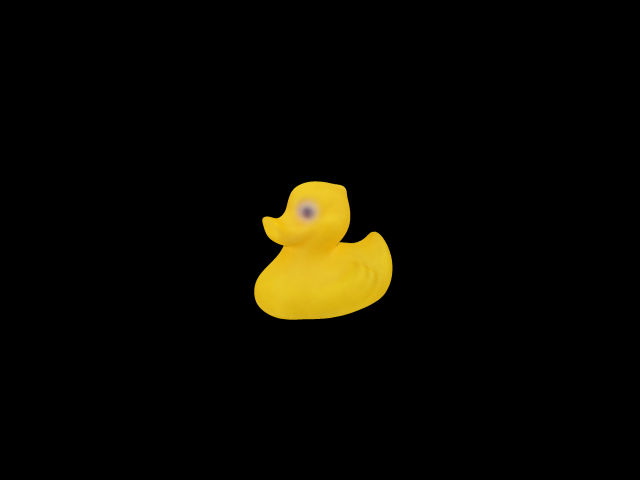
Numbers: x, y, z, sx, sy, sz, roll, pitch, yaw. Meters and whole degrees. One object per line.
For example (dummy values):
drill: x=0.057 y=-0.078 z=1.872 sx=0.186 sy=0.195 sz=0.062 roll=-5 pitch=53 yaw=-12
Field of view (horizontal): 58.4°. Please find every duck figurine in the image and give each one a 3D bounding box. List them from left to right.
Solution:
duck figurine: x=0.004 y=0.001 z=0.400 sx=0.105 sy=0.086 sz=0.077 roll=-9 pitch=19 yaw=-29
